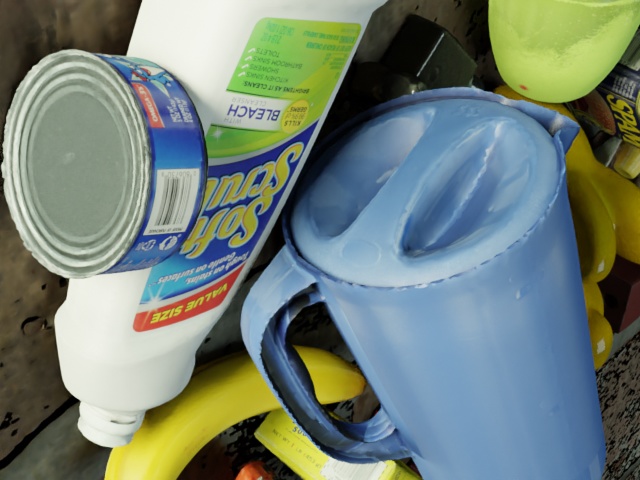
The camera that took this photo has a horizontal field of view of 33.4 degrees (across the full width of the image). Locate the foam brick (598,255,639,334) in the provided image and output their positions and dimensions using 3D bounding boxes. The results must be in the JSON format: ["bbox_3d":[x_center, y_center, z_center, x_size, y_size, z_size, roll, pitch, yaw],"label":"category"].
[{"bbox_3d":[0.228,0.028,0.860,0.051,0.078,0.053,-30,139,-36],"label":"foam brick"}]

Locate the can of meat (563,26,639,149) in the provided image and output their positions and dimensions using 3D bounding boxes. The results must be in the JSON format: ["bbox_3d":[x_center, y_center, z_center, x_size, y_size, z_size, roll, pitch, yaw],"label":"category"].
[{"bbox_3d":[0.199,-0.106,0.705,0.057,0.084,0.102,-54,147,-3],"label":"can of meat"}]

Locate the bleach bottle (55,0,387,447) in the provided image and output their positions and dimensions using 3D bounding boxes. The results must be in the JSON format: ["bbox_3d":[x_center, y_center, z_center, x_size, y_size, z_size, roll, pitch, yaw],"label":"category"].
[{"bbox_3d":[-0.056,-0.017,0.480,0.102,0.068,0.251,-6,125,-49],"label":"bleach bottle"}]

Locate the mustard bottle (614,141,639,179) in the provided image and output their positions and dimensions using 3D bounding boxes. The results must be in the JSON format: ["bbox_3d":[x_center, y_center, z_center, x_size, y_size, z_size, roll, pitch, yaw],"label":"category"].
[{"bbox_3d":[0.288,-0.129,0.822,0.191,0.058,0.096,-54,152,-4],"label":"mustard bottle"}]

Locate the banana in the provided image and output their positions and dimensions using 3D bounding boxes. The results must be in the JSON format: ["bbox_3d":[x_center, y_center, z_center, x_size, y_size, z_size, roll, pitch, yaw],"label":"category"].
[{"bbox_3d":[-0.050,0.099,0.589,0.197,0.037,0.069,-32,107,-41],"label":"banana"}]

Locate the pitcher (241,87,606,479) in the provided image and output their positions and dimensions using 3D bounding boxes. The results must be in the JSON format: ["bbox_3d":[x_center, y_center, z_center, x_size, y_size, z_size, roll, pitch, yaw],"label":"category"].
[{"bbox_3d":[0.071,0.056,0.559,0.242,0.149,0.145,66,32,-41],"label":"pitcher"}]

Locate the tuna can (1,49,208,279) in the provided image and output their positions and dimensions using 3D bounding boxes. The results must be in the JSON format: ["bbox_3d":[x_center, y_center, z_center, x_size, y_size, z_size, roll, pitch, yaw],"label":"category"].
[{"bbox_3d":[-0.084,-0.029,0.411,0.033,0.086,0.086,-6,122,-51],"label":"tuna can"}]

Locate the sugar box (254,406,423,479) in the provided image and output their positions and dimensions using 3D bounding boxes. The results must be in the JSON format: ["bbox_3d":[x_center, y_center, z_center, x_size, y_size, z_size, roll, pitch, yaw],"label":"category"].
[{"bbox_3d":[0.035,0.161,0.715,0.048,0.093,0.176,-55,147,-5],"label":"sugar box"}]

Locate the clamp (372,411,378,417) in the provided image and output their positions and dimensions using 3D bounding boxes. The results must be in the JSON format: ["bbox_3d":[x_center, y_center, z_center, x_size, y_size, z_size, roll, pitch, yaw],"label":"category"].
[{"bbox_3d":[0.110,0.118,0.822,0.171,0.039,0.120,0,117,-52],"label":"clamp"}]

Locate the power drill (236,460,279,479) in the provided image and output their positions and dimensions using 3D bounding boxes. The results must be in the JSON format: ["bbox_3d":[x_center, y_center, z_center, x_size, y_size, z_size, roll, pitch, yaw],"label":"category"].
[{"bbox_3d":[0.025,0.203,0.642,0.057,0.188,0.184,-60,173,-8],"label":"power drill"}]

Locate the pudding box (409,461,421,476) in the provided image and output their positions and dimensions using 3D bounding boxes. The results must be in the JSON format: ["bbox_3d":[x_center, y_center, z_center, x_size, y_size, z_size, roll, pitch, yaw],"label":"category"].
[{"bbox_3d":[0.074,0.244,0.884,0.090,0.039,0.113,-48,147,-15],"label":"pudding box"}]
